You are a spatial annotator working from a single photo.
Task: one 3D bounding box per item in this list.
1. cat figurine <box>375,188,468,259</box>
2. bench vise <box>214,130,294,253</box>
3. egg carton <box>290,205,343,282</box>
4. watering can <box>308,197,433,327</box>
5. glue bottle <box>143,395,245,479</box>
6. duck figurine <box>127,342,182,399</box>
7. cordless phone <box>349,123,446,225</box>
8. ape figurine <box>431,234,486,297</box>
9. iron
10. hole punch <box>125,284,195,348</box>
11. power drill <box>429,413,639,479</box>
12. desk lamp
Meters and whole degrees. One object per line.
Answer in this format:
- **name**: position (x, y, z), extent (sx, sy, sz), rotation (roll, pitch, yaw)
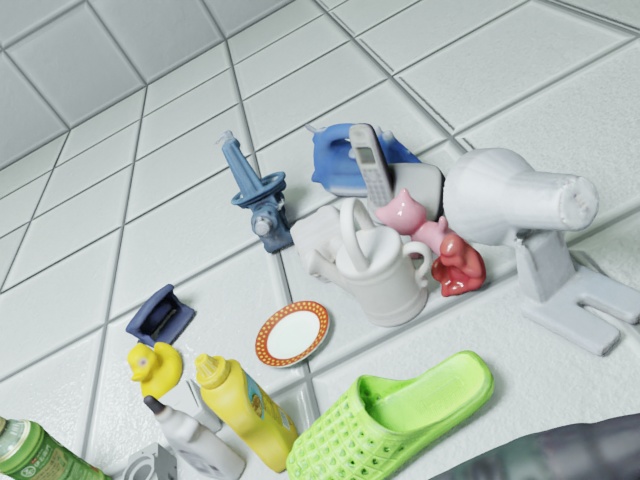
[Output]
- **cat figurine**: position (0.151, -0.025, 0.878), extent (0.067, 0.118, 0.127), rotation (-46, 37, -20)
- **bench vise**: position (-0.114, -0.099, 1.086), extent (0.121, 0.220, 0.206), rotation (-36, 34, -6)
- **egg carton**: position (0.009, 0.004, 0.995), extent (0.107, 0.070, 0.150), rotation (-31, 34, 1)
- **watering can**: position (0.066, 0.028, 0.808), extent (0.172, 0.195, 0.100), rotation (-26, 35, 8)
- **glue bottle**: position (-0.168, 0.249, 0.730), extent (0.077, 0.174, 0.037), rotation (-4, 43, 35)
- **duck figurine**: position (-0.282, 0.206, 0.951), extent (0.077, 0.086, 0.104), rotation (-19, 36, 18)
- **cordless phone**: position (0.125, -0.111, 0.947), extent (0.147, 0.185, 0.094), rotation (4, 47, 40)
- **ape figurine**: position (0.192, 0.030, 0.800), extent (0.076, 0.092, 0.077), rotation (-42, 36, -15)
- **iron**: position (0.085, -0.168, 1.089), extent (0.257, 0.142, 0.119), rotation (5, 49, 42)
- **hole punch**: position (-0.306, 0.137, 1.052), extent (0.100, 0.091, 0.109), rotation (5, 49, 42)
- **power drill**: position (0.180, 0.227, 0.457), extent (0.229, 0.209, 0.075), rotation (-22, 35, 14)
- **desk lamp**: position (0.263, -0.003, 0.678), extent (0.118, 0.214, 0.202), rotation (-40, 35, -12)
